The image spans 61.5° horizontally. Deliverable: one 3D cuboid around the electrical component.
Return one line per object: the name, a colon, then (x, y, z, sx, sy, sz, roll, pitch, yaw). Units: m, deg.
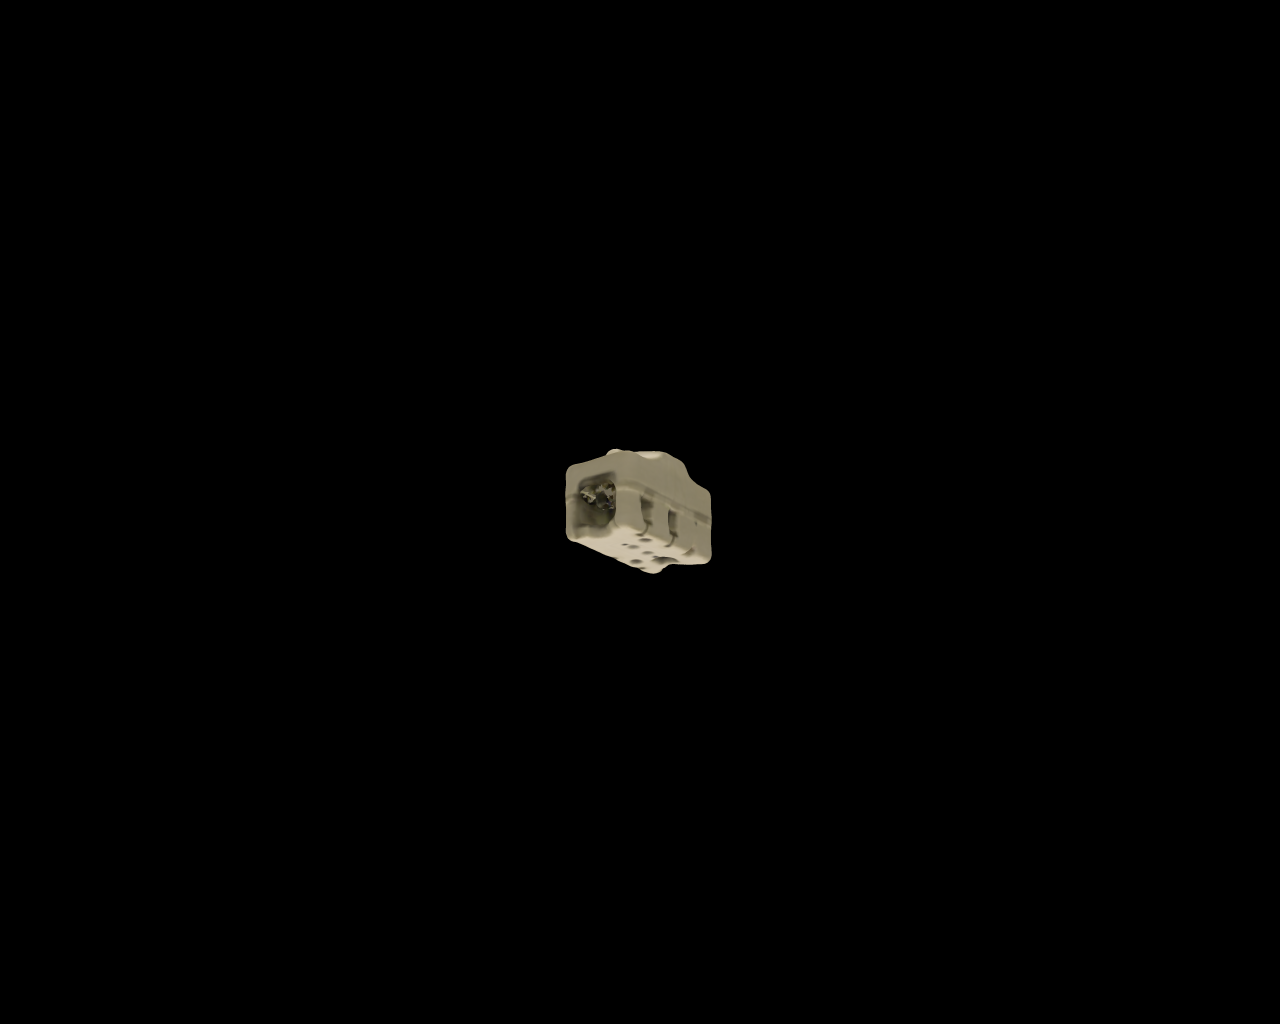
electrical component: (0.001, -0.003, 0.650, 0.050, 0.056, 0.089, -14, -24, 33)
